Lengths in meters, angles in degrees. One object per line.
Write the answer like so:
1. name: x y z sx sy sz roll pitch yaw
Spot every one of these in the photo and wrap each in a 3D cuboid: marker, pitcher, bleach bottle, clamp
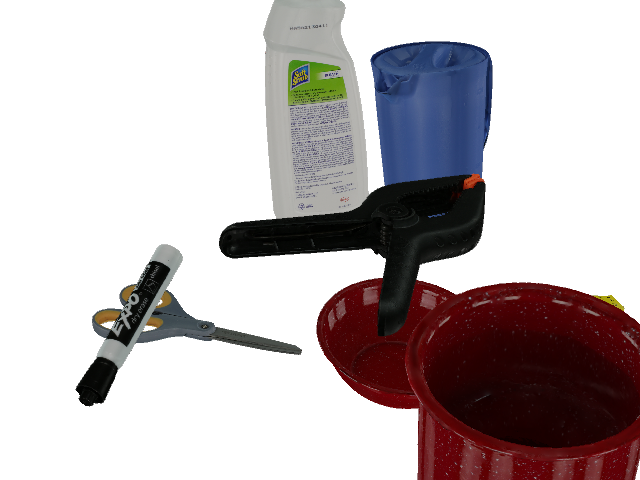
1. marker: -0.120 0.052 0.671 0.020 0.121 0.020 16 -37 12
2. pitcher: 0.139 -0.110 1.264 0.149 0.243 0.145 -4 25 1
3. bleach bottle: -0.001 -0.135 1.010 0.102 0.251 0.068 -11 31 -16
4. clamp: 0.042 -0.007 0.775 0.165 0.036 0.209 21 35 33

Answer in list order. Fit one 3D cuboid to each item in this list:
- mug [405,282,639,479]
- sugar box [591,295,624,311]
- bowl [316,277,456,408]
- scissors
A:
1. mug: 0.090 0.077 0.401 0.117 0.081 0.093 5 36 10
2. sugar box: 0.282 0.113 1.335 0.176 0.093 0.048 2 18 -11
3. bowl: 0.075 0.105 0.994 0.162 0.055 0.162 3 37 -3
4. scissors: -0.119 0.076 1.040 0.201 0.016 0.096 3 32 -2
